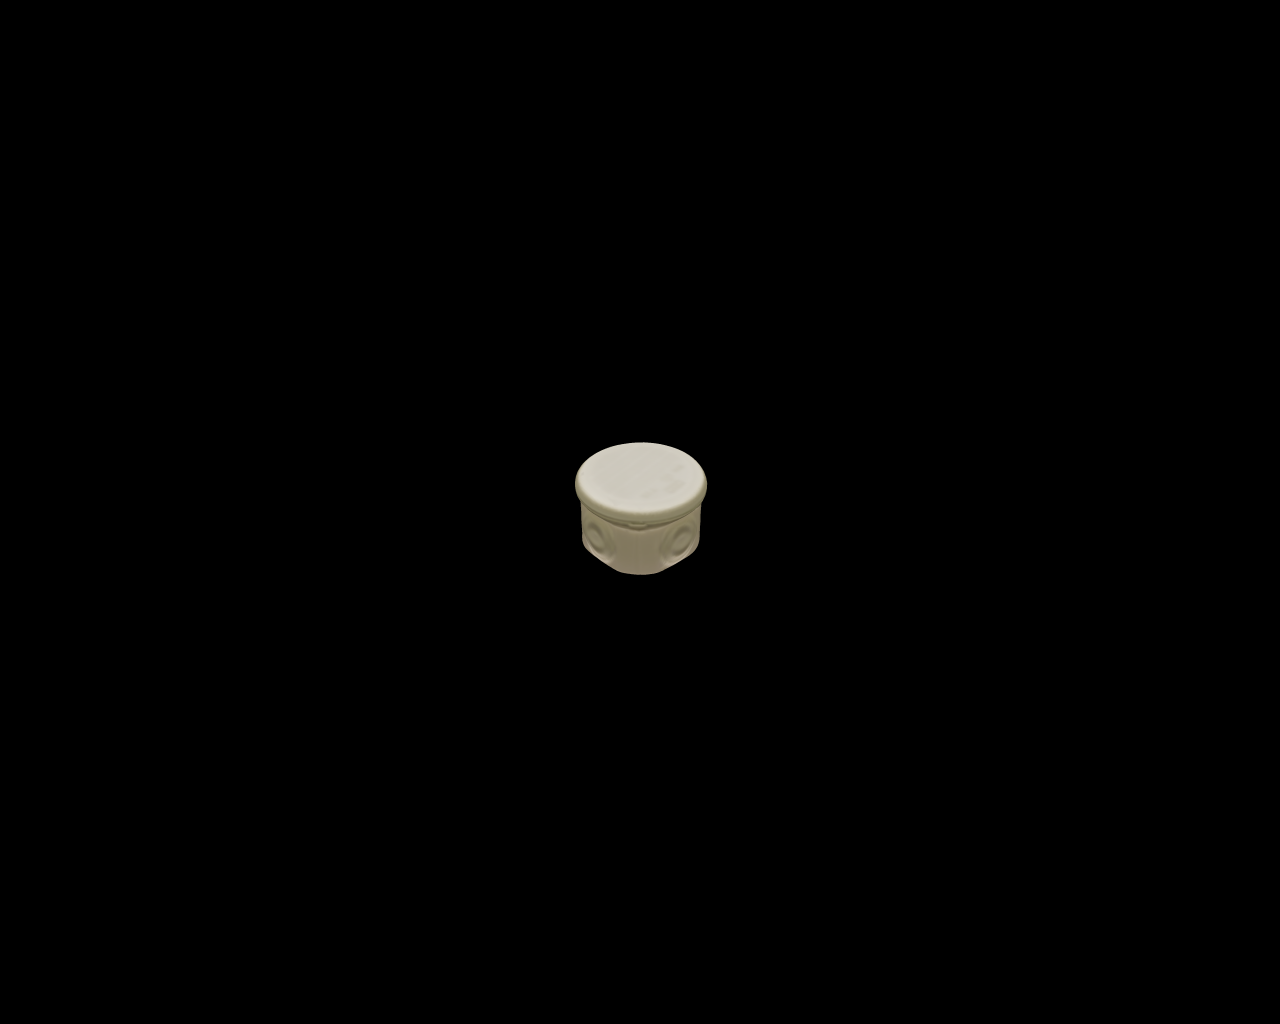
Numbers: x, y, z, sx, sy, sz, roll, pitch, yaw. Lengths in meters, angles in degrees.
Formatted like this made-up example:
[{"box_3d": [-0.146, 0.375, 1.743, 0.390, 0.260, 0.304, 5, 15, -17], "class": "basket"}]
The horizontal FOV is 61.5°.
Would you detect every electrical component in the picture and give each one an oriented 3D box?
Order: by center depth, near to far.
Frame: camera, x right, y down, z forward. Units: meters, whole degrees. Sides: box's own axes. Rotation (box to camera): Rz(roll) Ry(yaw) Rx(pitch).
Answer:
[{"box_3d": [0.001, -0.003, 0.650, 0.080, 0.050, 0.080, 0, 36, 0], "class": "electrical component"}]
